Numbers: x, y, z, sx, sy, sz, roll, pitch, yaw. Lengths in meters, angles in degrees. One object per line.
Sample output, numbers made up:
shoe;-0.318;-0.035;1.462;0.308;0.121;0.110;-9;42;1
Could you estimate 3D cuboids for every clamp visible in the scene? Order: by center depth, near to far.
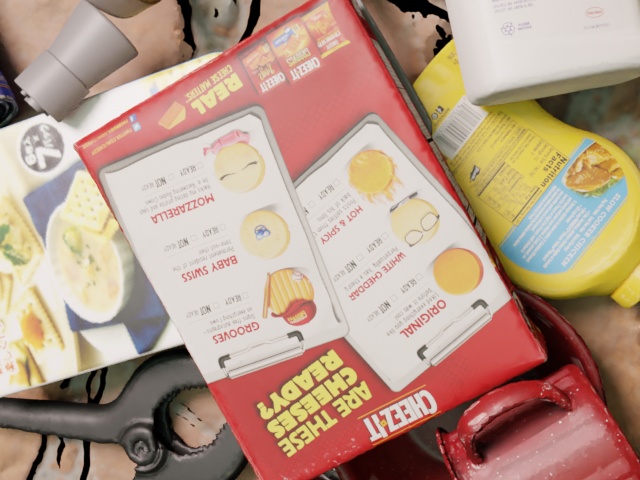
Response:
clamp;-0.118;0.126;0.686;0.210;0.036;0.164;-40;84;11

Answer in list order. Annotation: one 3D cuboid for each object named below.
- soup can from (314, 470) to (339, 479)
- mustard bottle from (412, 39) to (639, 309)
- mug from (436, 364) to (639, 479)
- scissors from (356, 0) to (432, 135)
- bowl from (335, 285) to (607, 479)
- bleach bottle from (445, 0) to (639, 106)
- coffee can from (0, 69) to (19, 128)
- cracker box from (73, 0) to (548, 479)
soup can;-0.020;0.187;0.652;0.068;0.068;0.102;26;101;10
mustard bottle;0.126;-0.023;0.604;0.192;0.058;0.096;38;91;8
mug;0.112;0.109;0.538;0.081;0.093;0.117;-33;126;8
scissors;0.017;-0.158;0.578;0.202;0.016;0.096;45;117;10
bowl;0.084;0.097;0.625;0.162;0.055;0.162;1;95;13
bleach bottle;0.103;-0.202;0.556;0.102;0.068;0.251;-10;89;-5
coffee can;-0.266;-0.126;0.667;0.103;0.102;0.140;-27;88;14
cracker box;-0.004;0.001;0.566;0.164;0.072;0.214;-29;92;13
